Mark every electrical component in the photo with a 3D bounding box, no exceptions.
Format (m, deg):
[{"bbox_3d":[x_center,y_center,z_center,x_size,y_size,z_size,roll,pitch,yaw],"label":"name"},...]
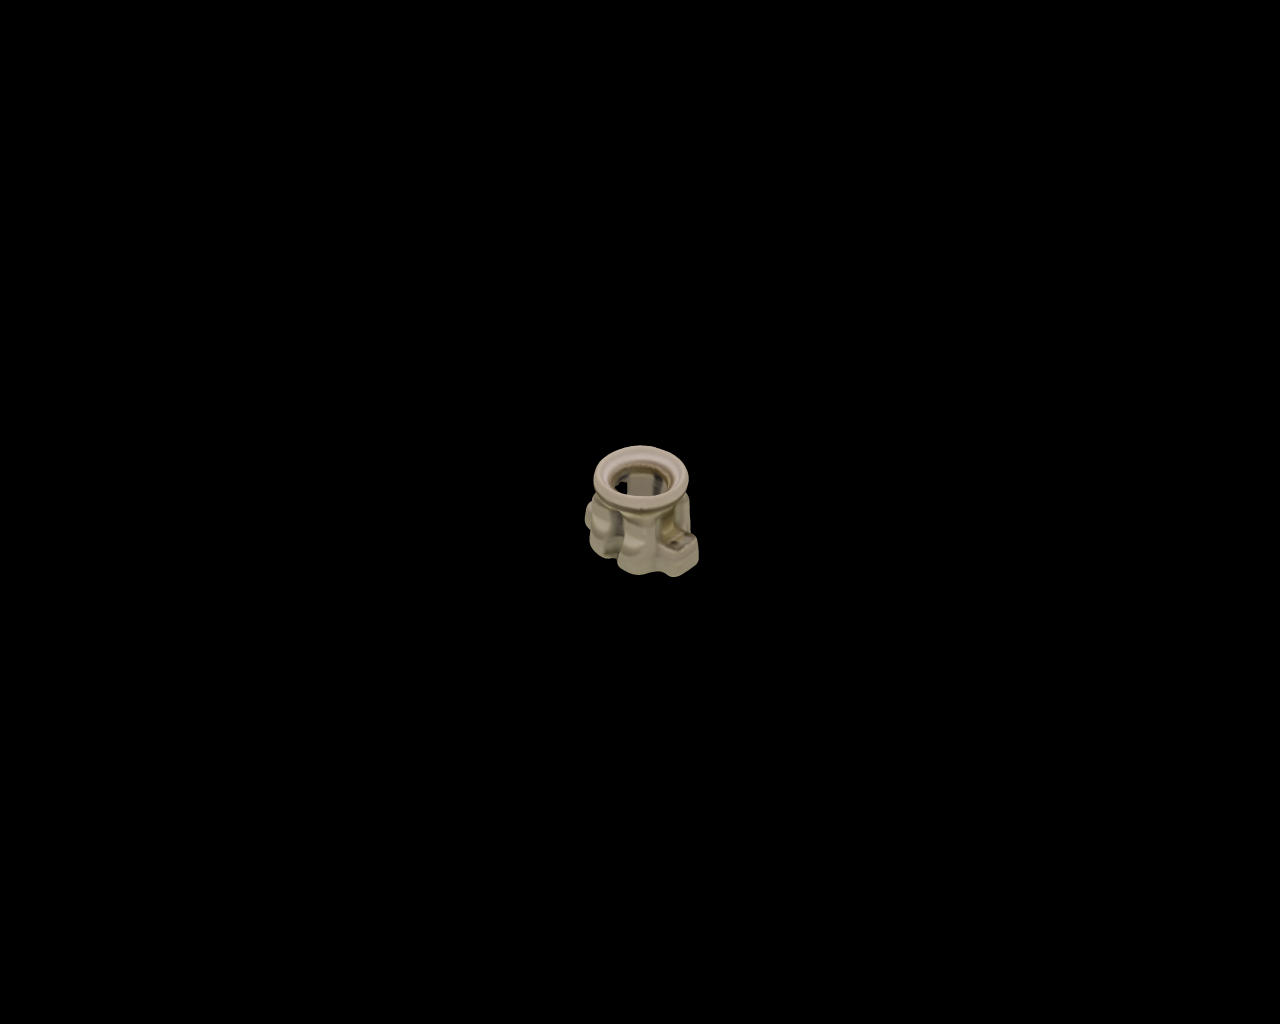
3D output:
[{"bbox_3d":[0.001,-0.003,0.650,0.078,0.056,0.058,30,46,33],"label":"electrical component"}]
